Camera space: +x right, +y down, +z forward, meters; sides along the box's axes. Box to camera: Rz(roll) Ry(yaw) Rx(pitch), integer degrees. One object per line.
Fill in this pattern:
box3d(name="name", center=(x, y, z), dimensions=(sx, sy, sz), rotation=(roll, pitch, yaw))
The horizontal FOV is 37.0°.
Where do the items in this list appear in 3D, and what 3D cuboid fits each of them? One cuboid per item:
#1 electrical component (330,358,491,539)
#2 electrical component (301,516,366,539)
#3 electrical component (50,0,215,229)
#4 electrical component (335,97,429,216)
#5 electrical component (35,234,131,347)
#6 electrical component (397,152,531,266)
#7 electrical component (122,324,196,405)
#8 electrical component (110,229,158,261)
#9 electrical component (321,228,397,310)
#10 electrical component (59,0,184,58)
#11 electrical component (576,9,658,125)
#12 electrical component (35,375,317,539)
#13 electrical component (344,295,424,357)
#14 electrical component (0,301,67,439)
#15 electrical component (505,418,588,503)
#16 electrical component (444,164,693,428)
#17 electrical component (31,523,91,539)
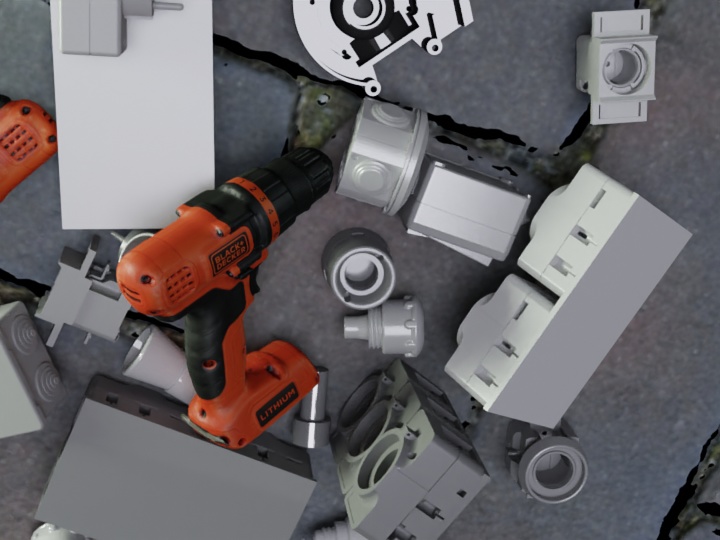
box3d(name="electrical component", center=(0.029, 0.138, 0.811), dimensions=(0.062, 0.150, 0.089), rotation=(37, 98, -17))
box3d(name="electrical component", center=(-0.009, 0.224, 0.889), dimensions=(0.078, 0.040, 0.040), rotation=(-2, 106, -6))
box3d(name="electrical component", center=(-0.156, -0.126, 0.758), dimensions=(0.105, 0.060, 0.186), rotation=(-1, 106, -7))
box3d(name="electrical component", center=(0.016, -0.084, 0.783), dimensions=(0.051, 0.080, 0.080), rotation=(17, 103, -6))
box3d(name="electrical component", center=(-0.202, 0.020, 0.805), dimensions=(0.064, 0.042, 0.081), rotation=(24, 103, -17))
box3d(name="electrical component", center=(0.081, -0.044, 0.811), dimensions=(0.096, 0.061, 0.061), rotation=(18, 103, -12))
box3d(name="electrical component", center=(-0.144, 0.077, 0.829), dimensions=(0.065, 0.044, 0.044), rotation=(34, 99, -20))
box3d(name="electrical component", center=(-0.150, -0.009, 0.790), dimensions=(0.079, 0.077, 0.044), rotation=(32, 95, 23))
box3d(name="electrical component", center=(0.000, 0.000, 0.821), dimensions=(0.055, 0.047, 0.055), rotation=(-2, 106, -7))
box3d(name="electrical component", center=(-0.150, -0.179, 0.685), dimensions=(0.076, 0.047, 0.083), rotation=(2, 106, -8))
box3d(name="electrical component", center=(0.187, -0.151, 0.793), dimensions=(0.042, 0.063, 0.081), rotation=(-4, 106, -6))
box3d(name="electrical component", center=(-0.142, 0.166, 0.844), dimensions=(0.186, 0.060, 0.105), rotation=(23, 102, -13))
box3d(name="electrical component", center=(0.019, 0.044, 0.839), dimensions=(0.062, 0.048, 0.048), rotation=(-1, 106, 1))
box3d(name="electrical component", center=(-0.277, 0.076, 0.795), dimensions=(0.100, 0.048, 0.099), rotation=(-14, 110, 18))
box3d(name="electrical component", center=(0.153, 0.155, 0.881), dimensions=(0.058, 0.057, 0.078), rotation=(0, 106, -7))
box3d(name="electrical component", center=(0.155, 0.022, 0.814), dimensions=(0.105, 0.060, 0.186), rotation=(22, 105, -51))
box3d(name="electrical component", center=(-0.238, 0.232, 0.848), dimensions=(0.048, 0.062, 0.048), rotation=(-4, 120, -7))
